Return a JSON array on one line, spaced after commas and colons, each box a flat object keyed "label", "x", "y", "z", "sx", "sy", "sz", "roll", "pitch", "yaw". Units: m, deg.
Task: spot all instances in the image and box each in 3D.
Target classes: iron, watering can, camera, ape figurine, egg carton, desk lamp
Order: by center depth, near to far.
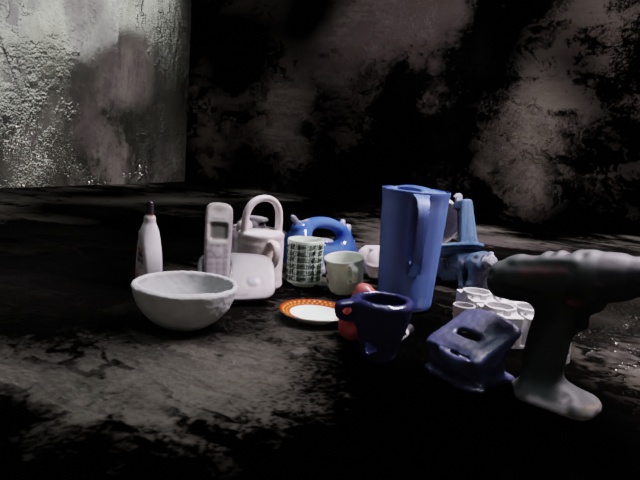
[{"label": "ape figurine", "x": 0.069, "y": 0.116, "z": 0.923, "sx": 0.076, "sy": 0.092, "sz": 0.078, "roll": 9, "pitch": 10, "yaw": 25}, {"label": "watering can", "x": -0.131, "y": 0.000, "z": 1.214, "sx": 0.172, "sy": 0.194, "sz": 0.101, "roll": 11, "pitch": 12, "yaw": 35}, {"label": "iron", "x": 0.013, "y": 0.005, "z": 1.417, "sx": 0.259, "sy": 0.141, "sz": 0.118, "roll": -4, "pitch": 13, "yaw": -43}, {"label": "egg carton", "x": 0.167, "y": 0.053, "z": 1.423, "sx": 0.151, "sy": 0.069, "sz": 0.107, "roll": 0, "pitch": 10, "yaw": -26}, {"label": "desk lamp", "x": 0.276, "y": -0.020, "z": 1.478, "sx": 0.118, "sy": 0.213, "sz": 0.203, "roll": 4, "pitch": 9, "yaw": -4}, {"label": "camera", "x": -0.166, "y": -0.012, "z": 1.559, "sx": 0.136, "sy": 0.101, "sz": 0.143, "roll": 8, "pitch": 10, "yaw": 21}]

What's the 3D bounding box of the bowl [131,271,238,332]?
[{"label": "bowl", "x": -0.217, "y": 0.102, "z": 0.917, "sx": 0.167, "sy": 0.075, "sz": 0.167, "roll": 5, "pitch": 9, "yaw": 0}]

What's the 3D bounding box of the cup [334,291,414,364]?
[{"label": "cup", "x": 0.075, "y": 0.129, "z": 0.833, "sx": 0.118, "sy": 0.095, "sz": 0.091, "roll": 2, "pitch": 10, "yaw": -16}]

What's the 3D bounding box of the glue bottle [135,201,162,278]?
[{"label": "glue bottle", "x": -0.336, "y": 0.009, "z": 1.125, "sx": 0.037, "sy": 0.173, "sz": 0.077, "roll": -3, "pitch": 12, "yaw": -37}]

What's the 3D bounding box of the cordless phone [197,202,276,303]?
[{"label": "cordless phone", "x": -0.156, "y": 0.024, "z": 1.081, "sx": 0.148, "sy": 0.185, "sz": 0.094, "roll": 1, "pitch": 10, "yaw": -20}]

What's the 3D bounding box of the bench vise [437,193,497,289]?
[{"label": "bench vise", "x": 0.351, "y": 0.006, "z": 1.334, "sx": 0.122, "sy": 0.220, "sz": 0.206, "roll": -3, "pitch": 12, "yaw": -37}]

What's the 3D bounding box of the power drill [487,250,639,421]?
[{"label": "power drill", "x": 0.318, "y": 0.110, "z": 0.722, "sx": 0.228, "sy": 0.208, "sz": 0.076, "roll": 13, "pitch": 13, "yaw": 42}]

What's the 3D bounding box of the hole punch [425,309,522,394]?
[{"label": "hole punch", "x": 0.210, "y": 0.149, "z": 0.791, "sx": 0.101, "sy": 0.091, "sz": 0.108, "roll": -2, "pitch": 11, "yaw": -33}]
